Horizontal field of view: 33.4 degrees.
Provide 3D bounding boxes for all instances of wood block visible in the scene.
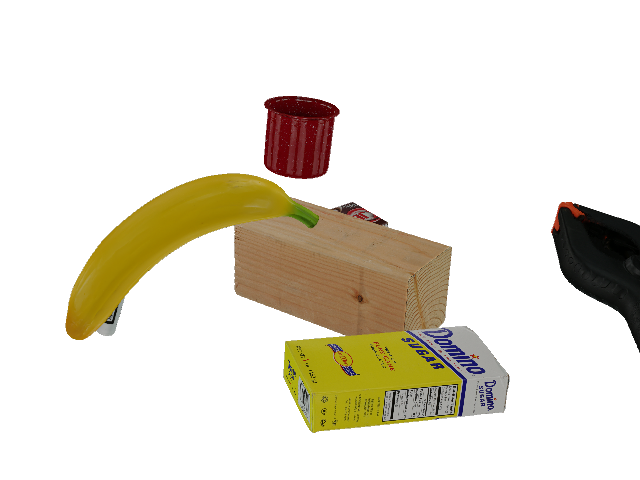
[{"bbox_3d":[0.019,0.032,1.093,0.206,0.091,0.090,19,31,29],"label":"wood block"}]

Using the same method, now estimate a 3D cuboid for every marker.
[{"bbox_3d":[-0.185,0.037,0.982,0.020,0.121,0.020,16,31,-10],"label":"marker"}]

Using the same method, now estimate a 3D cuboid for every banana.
[{"bbox_3d":[-0.103,0.003,0.739,0.198,0.069,0.037,-25,11,7],"label":"banana"}]

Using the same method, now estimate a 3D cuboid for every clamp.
[{"bbox_3d":[0.230,0.030,0.726,0.120,0.039,0.172,-6,44,-28],"label":"clamp"}]

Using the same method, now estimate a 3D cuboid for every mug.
[{"bbox_3d":[-0.021,-0.130,1.328,0.093,0.081,0.117,16,25,22],"label":"mug"}]

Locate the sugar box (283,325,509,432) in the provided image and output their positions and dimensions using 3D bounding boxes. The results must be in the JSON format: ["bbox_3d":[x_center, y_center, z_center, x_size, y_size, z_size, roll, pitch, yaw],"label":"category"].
[{"bbox_3d":[0.064,0.117,0.926,0.176,0.048,0.093,-6,26,-15],"label":"sugar box"}]

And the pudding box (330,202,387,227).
[{"bbox_3d":[0.033,-0.015,1.624,0.113,0.039,0.090,-21,32,-29],"label":"pudding box"}]
